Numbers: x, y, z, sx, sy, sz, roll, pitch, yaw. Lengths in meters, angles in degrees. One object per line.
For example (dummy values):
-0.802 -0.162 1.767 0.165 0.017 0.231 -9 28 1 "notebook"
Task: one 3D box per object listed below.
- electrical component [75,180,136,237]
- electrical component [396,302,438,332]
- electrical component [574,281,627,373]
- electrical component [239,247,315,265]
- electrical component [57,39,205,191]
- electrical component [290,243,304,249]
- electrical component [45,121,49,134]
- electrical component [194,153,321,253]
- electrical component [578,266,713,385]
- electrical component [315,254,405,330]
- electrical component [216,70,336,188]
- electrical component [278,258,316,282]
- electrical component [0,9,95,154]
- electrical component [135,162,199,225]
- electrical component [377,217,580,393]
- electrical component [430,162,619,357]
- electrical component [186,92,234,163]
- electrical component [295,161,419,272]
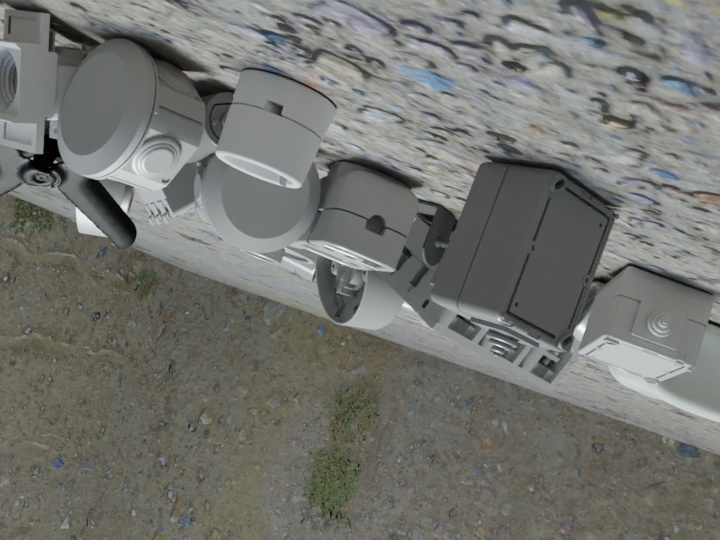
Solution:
-0.250 -0.082 1.038 0.064 0.099 0.099 15 175 -9 "electrical component"
0.091 0.027 1.005 0.105 0.060 0.186 23 174 -21 "electrical component"
0.189 0.040 0.804 0.055 0.066 0.048 29 139 -7 "electrical component"
-0.082 -0.040 0.995 0.108 0.060 0.108 20 175 2 "electrical component"
-0.132 -0.087 0.617 0.080 0.080 0.051 16 178 41 "electrical component"
-0.064 -0.051 0.860 0.080 0.051 0.080 20 175 2 "electrical component"
-0.297 -0.141 0.835 0.138 0.052 0.074 17 173 28 "electrical component"
-0.071 -0.054 0.721 0.080 0.080 0.051 23 179 -26 "electrical component"
0.195 0.034 0.727 0.062 0.061 0.096 20 167 3 "electrical component"
0.000 0.000 0.912 0.064 0.099 0.099 17 177 -28 "electrical component"
-0.047 -0.075 0.582 0.055 0.047 0.055 20 175 2 "electrical component"
-0.061 -0.022 1.132 0.047 0.055 0.055 24 175 4 "electrical component"
-0.189 -0.112 0.642 0.042 0.081 0.064 17 -164 39 "electrical component"
-0.135 -0.069 0.818 0.078 0.063 0.121 64 164 -10 "electrical component"
0.100 0.024 0.831 0.150 0.061 0.089 29 -169 -39 "electrical component"
0.081 -0.002 0.566 0.062 0.096 0.061 26 173 -41 "electrical component"
-0.093 -0.089 0.658 0.044 0.044 0.065 24 169 -33 "electrical component"
-0.002 -0.036 0.733 0.054 0.059 0.095 22 174 -18 "electrical component"
